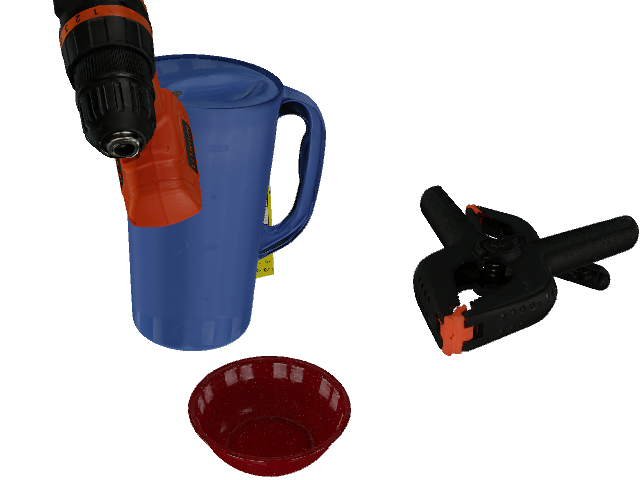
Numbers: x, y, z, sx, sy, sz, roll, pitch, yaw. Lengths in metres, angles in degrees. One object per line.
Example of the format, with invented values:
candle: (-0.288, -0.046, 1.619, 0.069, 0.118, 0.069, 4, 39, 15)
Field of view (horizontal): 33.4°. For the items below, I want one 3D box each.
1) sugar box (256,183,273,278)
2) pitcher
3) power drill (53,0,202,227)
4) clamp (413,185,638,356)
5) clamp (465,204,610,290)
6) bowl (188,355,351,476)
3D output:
sugar box: (-0.092, -0.050, 1.317, 0.048, 0.176, 0.093, -12, 26, -15)
pitcher: (-0.096, -0.030, 0.923, 0.149, 0.243, 0.144, 24, 33, 31)
power drill: (-0.118, -0.088, 0.669, 0.057, 0.184, 0.187, -11, -32, -3)
clamp: (0.113, 0.015, 0.741, 0.165, 0.036, 0.209, 13, 29, 28)
clamp: (0.208, 0.014, 1.080, 0.120, 0.039, 0.171, -6, 38, -18)
bowl: (-0.050, 0.185, 1.069, 0.162, 0.055, 0.162, 1, 31, -1)
